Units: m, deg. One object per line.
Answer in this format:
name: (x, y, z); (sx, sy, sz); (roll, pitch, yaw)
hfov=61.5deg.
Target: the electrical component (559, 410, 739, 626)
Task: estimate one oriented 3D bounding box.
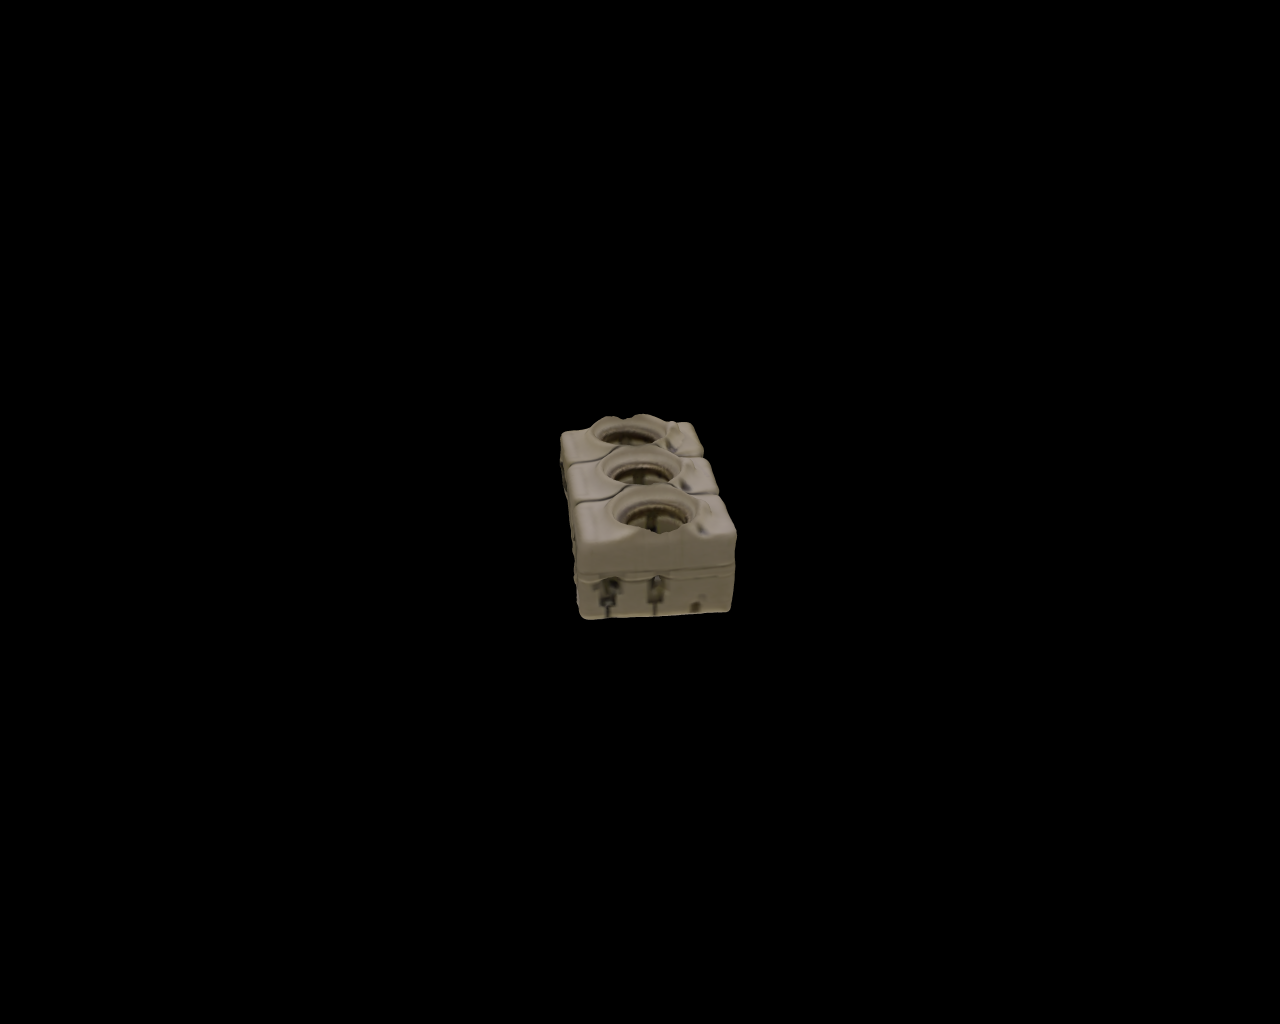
electrical component: (0.001, -0.003, 0.650); (0.089, 0.061, 0.150); (-4, 30, -6)
